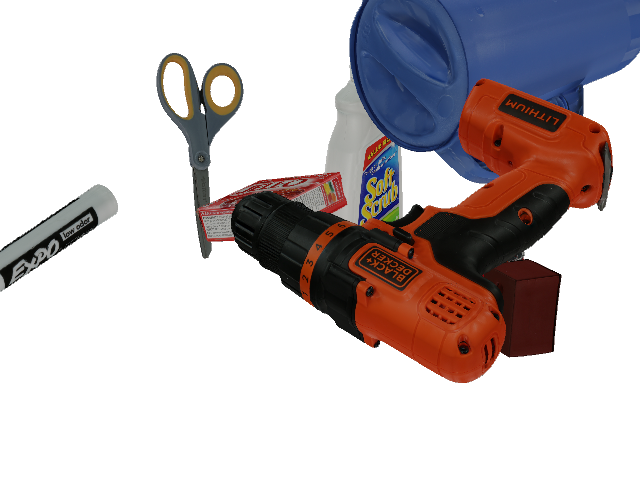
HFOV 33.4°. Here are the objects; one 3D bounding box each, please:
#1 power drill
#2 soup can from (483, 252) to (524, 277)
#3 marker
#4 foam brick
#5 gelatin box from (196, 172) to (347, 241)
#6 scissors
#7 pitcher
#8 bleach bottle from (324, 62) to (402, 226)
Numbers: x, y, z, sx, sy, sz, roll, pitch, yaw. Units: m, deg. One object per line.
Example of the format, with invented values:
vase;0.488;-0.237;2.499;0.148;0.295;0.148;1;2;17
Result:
power drill;0.064;-0.018;0.621;0.185;0.057;0.187;31;59;32
soup can;0.217;0.059;1.340;0.068;0.102;0.068;0;24;0
marker;-0.151;0.008;0.539;0.020;0.020;0.120;0;30;43
foam brick;0.184;0.062;0.990;0.051;0.078;0.053;-7;19;-25
gelatin box;-0.037;-0.026;0.803;0.089;0.030;0.073;-2;18;43
scissors;-0.103;-0.091;1.048;0.096;0.202;0.016;-18;-2;-25
pitcher;0.157;-0.154;0.867;0.242;0.149;0.145;-20;37;-33
bleach bottle;0.042;-0.068;1.143;0.102;0.251;0.068;-21;30;-37
